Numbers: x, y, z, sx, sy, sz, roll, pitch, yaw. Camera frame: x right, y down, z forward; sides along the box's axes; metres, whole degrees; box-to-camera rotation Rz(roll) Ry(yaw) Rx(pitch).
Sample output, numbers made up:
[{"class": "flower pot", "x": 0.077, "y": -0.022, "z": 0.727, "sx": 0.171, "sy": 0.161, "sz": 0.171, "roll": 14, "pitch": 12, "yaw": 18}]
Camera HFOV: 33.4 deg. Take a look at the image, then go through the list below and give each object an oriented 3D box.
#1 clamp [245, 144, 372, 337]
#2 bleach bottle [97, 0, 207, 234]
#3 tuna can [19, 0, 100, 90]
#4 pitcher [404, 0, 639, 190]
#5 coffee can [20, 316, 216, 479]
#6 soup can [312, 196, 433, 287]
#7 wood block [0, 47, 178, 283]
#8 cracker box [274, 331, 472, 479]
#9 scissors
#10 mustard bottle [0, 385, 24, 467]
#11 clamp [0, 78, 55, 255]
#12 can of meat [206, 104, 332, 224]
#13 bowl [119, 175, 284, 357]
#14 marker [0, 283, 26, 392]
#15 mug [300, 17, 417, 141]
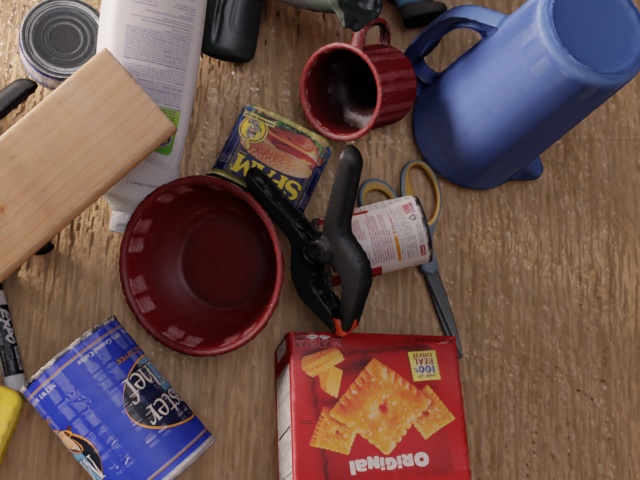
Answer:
[{"class": "clamp", "x": -0.006, "y": 0.001, "z": 0.954, "sx": 0.039, "sy": 0.120, "sz": 0.171, "roll": -21, "pitch": 108, "yaw": -50}, {"class": "bleach bottle", "x": -0.168, "y": -0.131, "z": 0.985, "sx": 0.102, "sy": 0.068, "sz": 0.251, "roll": 9, "pitch": 89, "yaw": -19}, {"class": "tuna can", "x": -0.242, "y": -0.186, "z": 1.013, "sx": 0.086, "sy": 0.034, "sz": 0.086, "roll": 3, "pitch": 76, "yaw": -13}, {"class": "pitcher", "x": 0.184, "y": -0.152, "z": 0.996, "sx": 0.149, "sy": 0.243, "sz": 0.145, "roll": -2, "pitch": 74, "yaw": -20}, {"class": "coffee can", "x": -0.172, "y": 0.151, "z": 0.916, "sx": 0.102, "sy": 0.103, "sz": 0.140, "roll": -39, "pitch": 89, "yaw": -18}, {"class": "soup can", "x": 0.049, "y": 0.001, "z": 1.011, "sx": 0.102, "sy": 0.068, "sz": 0.068, "roll": -14, "pitch": 81, "yaw": -4}, {"class": "wood block", "x": -0.227, "y": -0.059, "z": 0.905, "sx": 0.206, "sy": 0.091, "sz": 0.090, "roll": -42, "pitch": 99, "yaw": -3}, {"class": "cracker box", "x": 0.047, "y": 0.190, "z": 0.954, "sx": 0.164, "sy": 0.072, "sz": 0.213, "roll": 4, "pitch": 62, "yaw": -13}, {"class": "scissors", "x": 0.088, "y": 0.018, "z": 1.054, "sx": 0.096, "sy": 0.016, "sz": 0.202, "roll": 0, "pitch": 77, "yaw": -12}, {"class": "mustard bottle", "x": -0.355, "y": 0.144, "z": 0.896, "sx": 0.191, "sy": 0.058, "sz": 0.096, "roll": 21, "pitch": 82, "yaw": -8}, {"class": "clamp", "x": -0.342, "y": -0.050, "z": 0.956, "sx": 0.209, "sy": 0.036, "sz": 0.164, "roll": -13, "pitch": 84, "yaw": -15}, {"class": "can of meat", "x": -0.048, "y": -0.071, "z": 1.022, "sx": 0.102, "sy": 0.057, "sz": 0.084, "roll": 27, "pitch": 70, "yaw": -6}, {"class": "bowl", "x": -0.098, "y": 0.022, "z": 0.965, "sx": 0.162, "sy": 0.055, "sz": 0.162, "roll": 1, "pitch": 94, "yaw": 20}, {"class": "marker", "x": -0.283, "y": 0.077, "z": 0.950, "sx": 0.020, "sy": 0.020, "sz": 0.121, "roll": -13, "pitch": 80, "yaw": -16}, {"class": "mug", "x": 0.043, "y": -0.158, "z": 1.028, "sx": 0.081, "sy": 0.093, "sz": 0.117, "roll": -20, "pitch": 124, "yaw": -53}]
